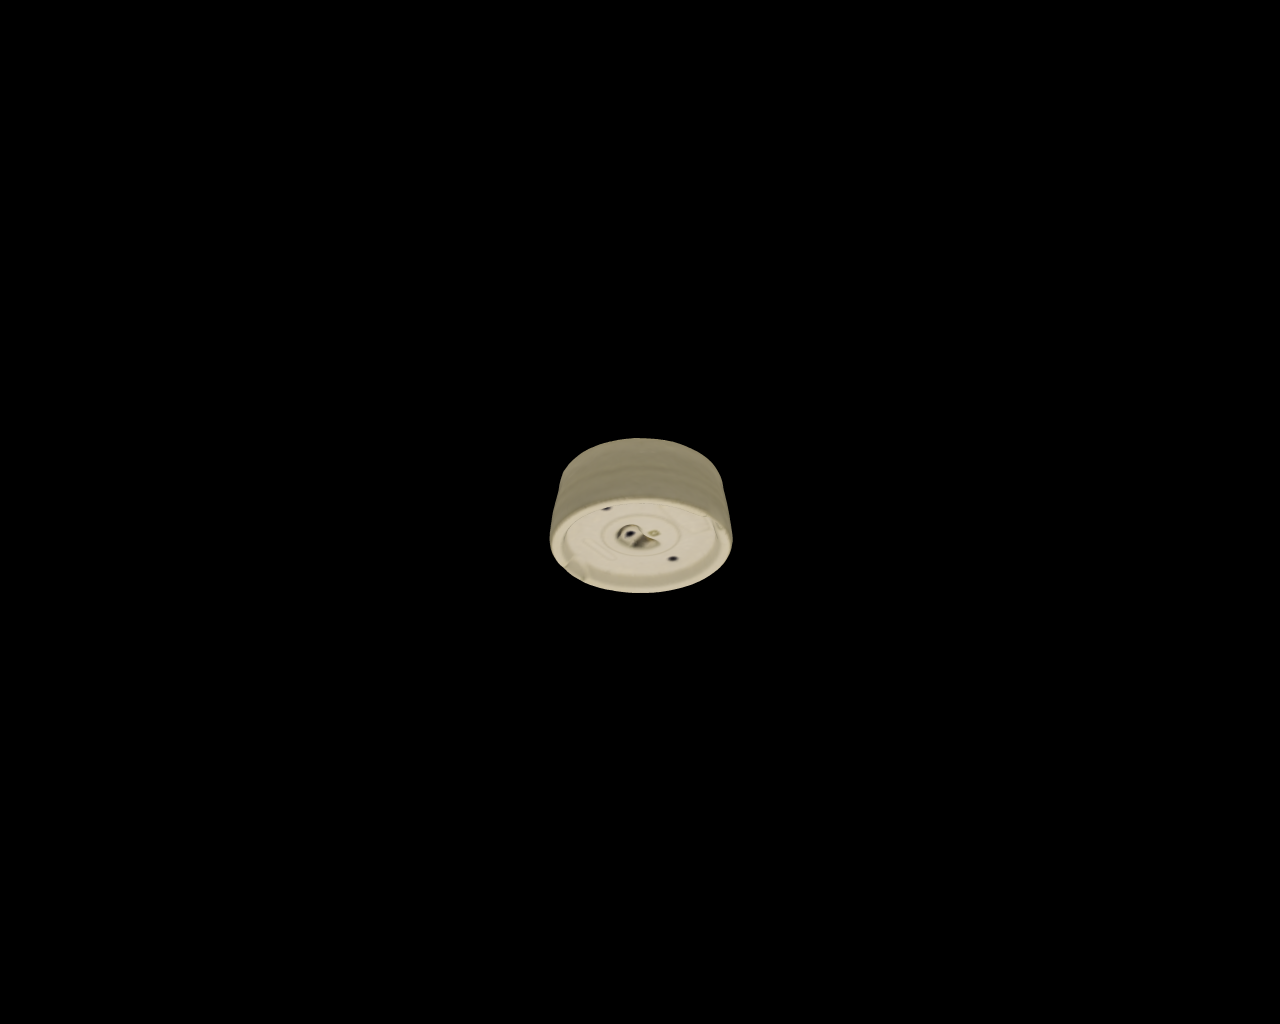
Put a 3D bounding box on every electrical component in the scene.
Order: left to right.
[{"bbox_3d":[0.001,-0.003,0.650,0.108,0.060,0.108,0,-33,0],"label":"electrical component"}]
